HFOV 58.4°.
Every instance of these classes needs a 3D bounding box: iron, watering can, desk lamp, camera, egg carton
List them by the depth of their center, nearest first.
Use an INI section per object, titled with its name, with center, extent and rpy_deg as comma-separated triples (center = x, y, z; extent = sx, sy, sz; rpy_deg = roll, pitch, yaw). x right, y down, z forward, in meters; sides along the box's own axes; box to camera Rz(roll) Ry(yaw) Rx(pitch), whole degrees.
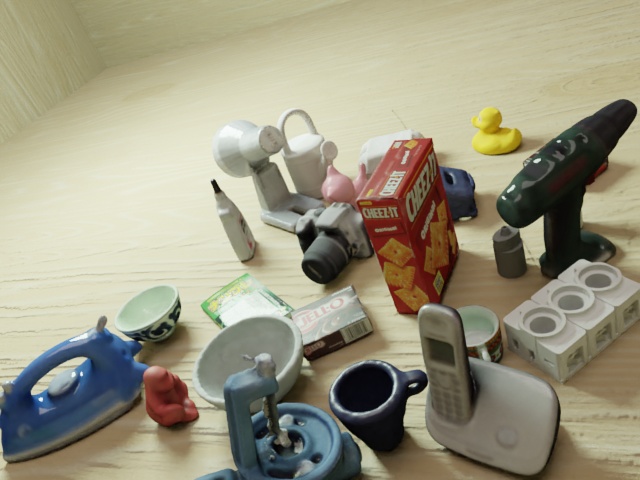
[iron]
center = -0.402, 0.227, 0.884
extent = 0.259, 0.142, 0.118
rpy_deg = -32, 34, -15
[camera]
center = 0.009, 0.004, 1.007
extent = 0.142, 0.101, 0.137
rpy_deg = 5, 41, 36
[desk lamp]
center = -0.111, -0.146, 1.192
extent = 0.118, 0.214, 0.202
rpy_deg = -40, 37, -26
[egg carton]
center = 0.155, -0.178, 1.216
extent = 0.150, 0.069, 0.107
rpy_deg = -11, 34, 17
[watering can]
center = -0.027, -0.190, 1.225
extent = 0.172, 0.194, 0.101
rpy_deg = 0, 38, 31

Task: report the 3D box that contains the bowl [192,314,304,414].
[bowl]
center = -0.092, 0.188, 0.820
extent = 0.167, 0.075, 0.167
rpy_deg = -15, 33, 10

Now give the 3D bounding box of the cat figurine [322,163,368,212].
[cat figurine]
center = 0.054, -0.100, 1.116
extent = 0.128, 0.118, 0.067
rpy_deg = -41, 37, -27

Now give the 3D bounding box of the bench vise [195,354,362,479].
[bench vise]
center = -0.068, 0.232, 0.606
extent = 0.208, 0.220, 0.121
rpy_deg = -37, 35, -23

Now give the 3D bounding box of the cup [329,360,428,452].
[cup]
center = 0.079, 0.201, 0.682
extent = 0.117, 0.095, 0.091
rpy_deg = -20, 32, 3

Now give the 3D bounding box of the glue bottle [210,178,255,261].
[glue bottle]
center = -0.175, -0.045, 1.120
extent = 0.037, 0.173, 0.078
rpy_deg = -19, 33, 6

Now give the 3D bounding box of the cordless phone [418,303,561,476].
[cordless phone]
center = 0.174, 0.153, 0.612
extent = 0.147, 0.185, 0.094
rpy_deg = 7, 42, 37

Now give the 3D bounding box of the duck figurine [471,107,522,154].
[duck figurine]
center = 0.352, -0.226, 1.154
extent = 0.104, 0.086, 0.078
rpy_deg = 14, 47, 43

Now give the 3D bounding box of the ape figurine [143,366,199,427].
[ape figurine]
center = -0.225, 0.222, 0.834
extent = 0.076, 0.092, 0.078
rpy_deg = -11, 34, 16

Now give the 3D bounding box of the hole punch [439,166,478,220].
[hole punch]
center = 0.227, -0.094, 1.030
extent = 0.101, 0.091, 0.108
rpy_deg = -14, 33, 13

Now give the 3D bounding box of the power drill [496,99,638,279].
[power drill]
center = 0.351, -0.057, 0.793
extent = 0.230, 0.209, 0.075
rpy_deg = -31, 34, -14
